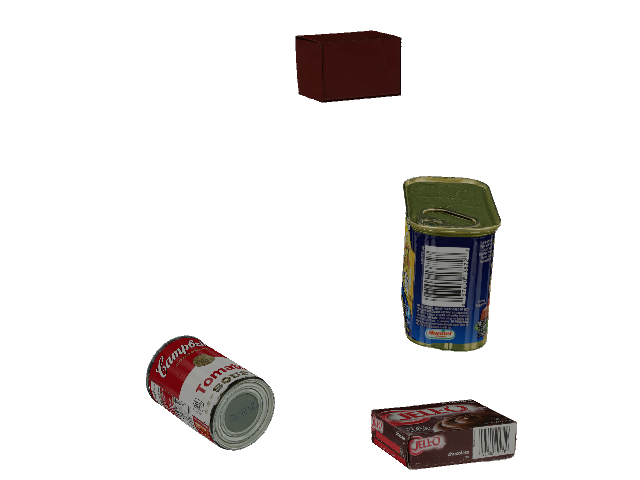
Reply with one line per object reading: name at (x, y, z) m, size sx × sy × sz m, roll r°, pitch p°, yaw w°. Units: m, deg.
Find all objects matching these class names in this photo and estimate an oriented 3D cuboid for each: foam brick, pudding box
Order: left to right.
foam brick at (0.024, -0.149, 0.914) m, size 0.078 × 0.051 × 0.053 m, roll -8°, pitch 20°, yaw -24°
pudding box at (0.115, 0.182, 1.010) m, size 0.113 × 0.039 × 0.090 m, roll -1°, pitch 7°, yaw -20°

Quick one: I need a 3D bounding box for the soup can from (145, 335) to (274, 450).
soup can at (-0.096, 0.132, 0.925) m, size 0.068 × 0.068 × 0.102 m, roll 0°, pitch 16°, yaw -42°

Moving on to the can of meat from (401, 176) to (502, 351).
can of meat at (0.081, 0.014, 0.690) m, size 0.057 × 0.084 × 0.102 m, roll 2°, pitch 20°, yaw 1°
